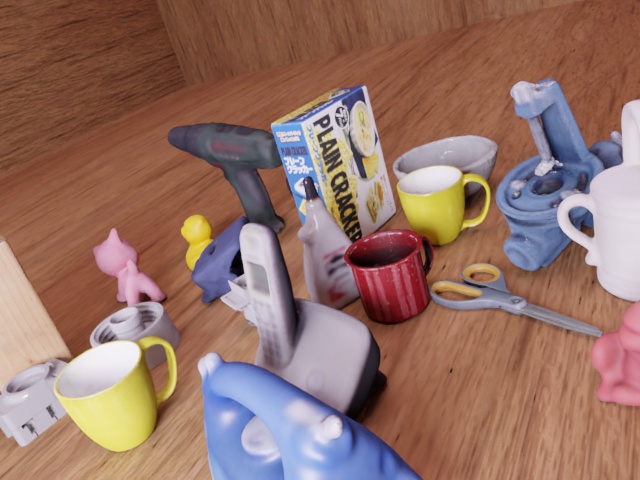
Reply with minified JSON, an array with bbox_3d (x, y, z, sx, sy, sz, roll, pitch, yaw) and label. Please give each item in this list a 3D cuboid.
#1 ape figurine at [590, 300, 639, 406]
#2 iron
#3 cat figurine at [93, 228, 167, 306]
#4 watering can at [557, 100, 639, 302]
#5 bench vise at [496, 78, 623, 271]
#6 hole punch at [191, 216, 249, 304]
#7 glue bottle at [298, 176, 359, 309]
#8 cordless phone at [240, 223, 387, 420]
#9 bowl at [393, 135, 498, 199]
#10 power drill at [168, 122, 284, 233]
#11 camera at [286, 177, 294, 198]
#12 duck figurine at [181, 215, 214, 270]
[{"bbox_3d":[0.260,0.087,0.457,0.076,0.092,0.077,-20,25,-7],"label":"ape figurine"},{"bbox_3d":[-0.042,0.152,0.458,0.119,0.142,0.257,-34,29,-32],"label":"iron"},{"bbox_3d":[-0.305,0.041,0.894,0.067,0.118,0.127,-30,27,-26],"label":"cat figurine"},{"bbox_3d":[0.331,-0.046,0.567,0.173,0.194,0.101,-17,25,0],"label":"watering can"},{"bbox_3d":[0.281,-0.098,0.677,0.121,0.220,0.208,7,34,42],"label":"bench vise"},{"bbox_3d":[-0.142,0.026,0.849,0.101,0.091,0.108,-15,25,6],"label":"hole punch"},{"bbox_3d":[0.006,0.003,0.703,0.078,0.173,0.037,-30,28,-26],"label":"glue bottle"},{"bbox_3d":[-0.019,0.076,0.551,0.147,0.185,0.094,10,36,45],"label":"cordless phone"},{"bbox_3d":[0.204,-0.104,0.916,0.167,0.075,0.167,-14,25,7],"label":"bowl"},{"bbox_3d":[-0.147,-0.106,0.988,0.228,0.209,0.076,-1,29,32],"label":"power drill"},{"bbox_3d":[-0.004,-0.137,1.091,0.137,0.101,0.142,-29,27,-23],"label":"camera"},{"bbox_3d":[-0.190,0.000,0.943,0.104,0.086,0.078,8,35,43],"label":"duck figurine"}]
